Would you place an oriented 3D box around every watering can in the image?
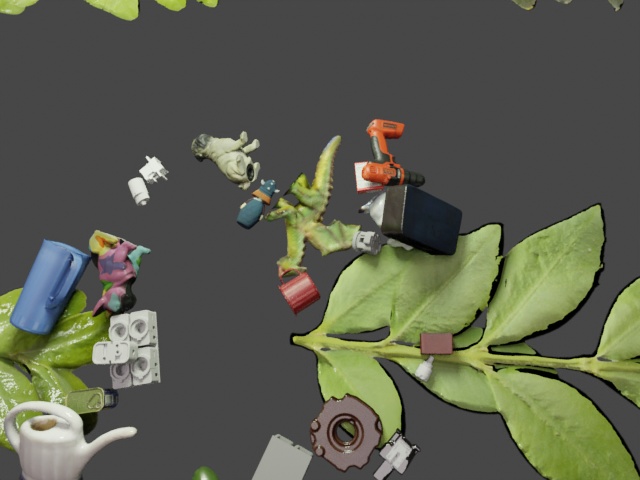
[{"bbox_3d":[-0.609,0.508,1.244,0.348,0.105,0.222,9,103,10],"label":"watering can"}]

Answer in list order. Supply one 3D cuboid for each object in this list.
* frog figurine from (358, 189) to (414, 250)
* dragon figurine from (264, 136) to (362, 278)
[{"bbox_3d":[0.199,-0.050,1.349,0.121,0.137,0.161,-46,71,17],"label":"frog figurine"},{"bbox_3d":[0.004,-0.071,1.413,0.243,0.121,0.412,41,83,-1],"label":"dragon figurine"}]
